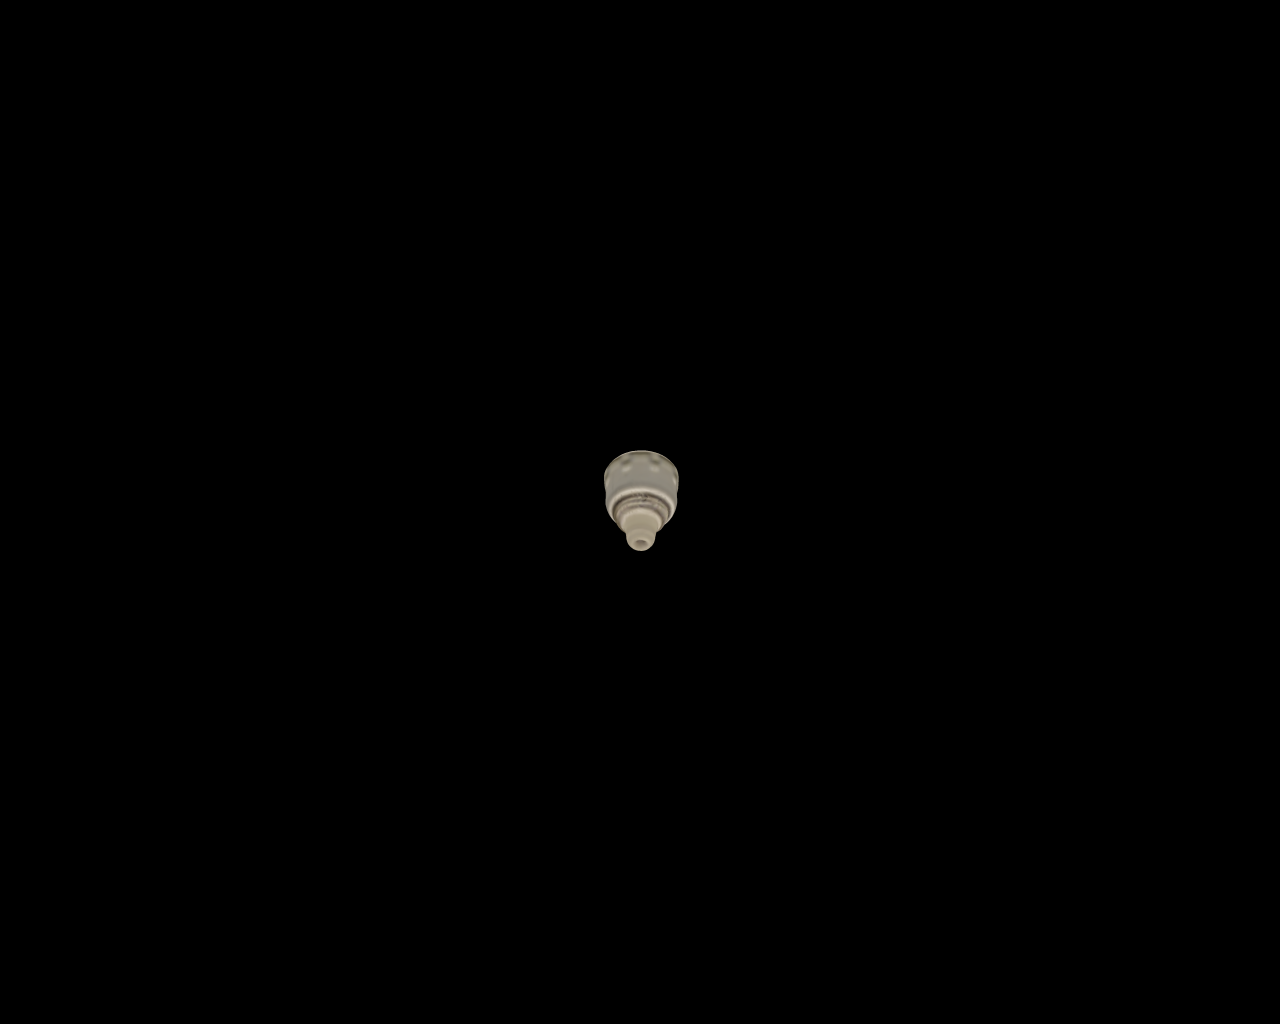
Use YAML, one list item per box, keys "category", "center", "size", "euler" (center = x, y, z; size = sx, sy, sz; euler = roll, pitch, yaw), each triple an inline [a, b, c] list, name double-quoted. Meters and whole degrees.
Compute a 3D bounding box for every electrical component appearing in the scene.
- category: "electrical component"
  center: [0.001, -0.003, 0.650]
  size: [0.048, 0.062, 0.048]
  euler: [0, -43, 0]
